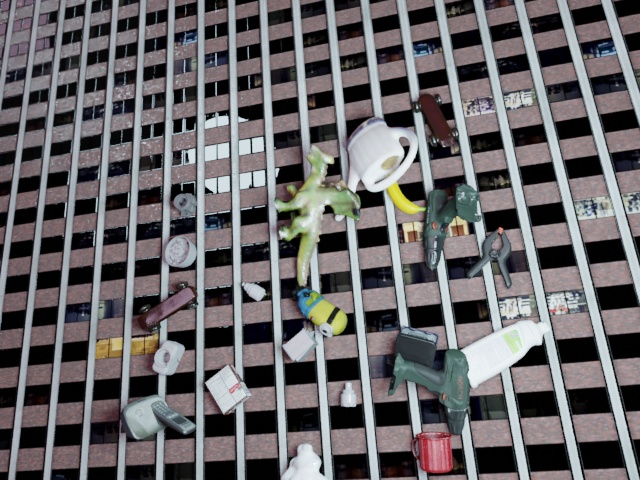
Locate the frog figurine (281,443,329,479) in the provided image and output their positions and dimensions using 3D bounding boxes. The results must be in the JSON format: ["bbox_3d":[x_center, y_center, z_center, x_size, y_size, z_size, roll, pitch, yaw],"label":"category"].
[{"bbox_3d":[-0.035,0.624,1.343,0.137,0.122,0.160,0,85,33],"label":"frog figurine"}]

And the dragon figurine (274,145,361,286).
[{"bbox_3d":[0.005,-0.077,1.537,0.241,0.122,0.411,-13,87,21],"label":"dragon figurine"}]

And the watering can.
[{"bbox_3d":[0.140,-0.229,1.567,0.343,0.103,0.229,-39,53,22],"label":"watering can"}]
